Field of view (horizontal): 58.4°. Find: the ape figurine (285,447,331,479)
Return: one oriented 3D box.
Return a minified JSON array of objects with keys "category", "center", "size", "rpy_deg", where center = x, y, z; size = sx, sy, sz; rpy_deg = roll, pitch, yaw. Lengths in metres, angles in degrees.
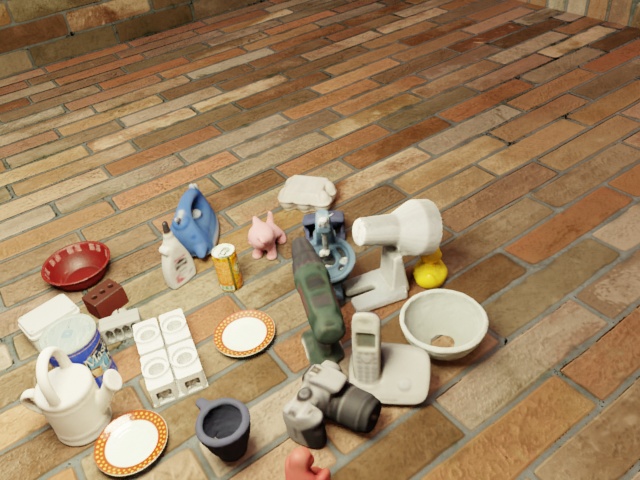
[{"category":"ape figurine","center":[-0.026,0.364,0.907],"size":[0.076,0.092,0.077],"rpy_deg":[-34,46,-30]}]

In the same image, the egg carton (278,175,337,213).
[{"category":"egg carton","center":[-0.033,-0.121,1.533],"size":[0.150,0.069,0.107],"rpy_deg":[6,40,16]}]

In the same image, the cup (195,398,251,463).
[{"category":"cup","center":[-0.166,0.325,0.973],"size":[0.117,0.095,0.092],"rpy_deg":[27,49,35]}]

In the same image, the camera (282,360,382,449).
[{"category":"camera","center":[0.026,0.286,0.990],"size":[0.136,0.101,0.143],"rpy_deg":[18,45,28]}]

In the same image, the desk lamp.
[{"category":"desk lamp","center":[0.148,0.027,1.205],"size":[0.203,0.214,0.117],"rpy_deg":[-18,40,-14]}]

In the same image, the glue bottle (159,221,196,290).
[{"category":"glue bottle","center":[-0.334,0.028,1.306],"size":[0.037,0.173,0.078],"rpy_deg":[19,45,29]}]

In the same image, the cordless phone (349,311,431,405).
[{"category":"cordless phone","center":[0.121,0.203,1.011],"size":[0.147,0.185,0.094],"rpy_deg":[0,39,9]}]

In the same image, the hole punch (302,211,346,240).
[{"category":"hole punch","center":[0.007,-0.042,1.410],"size":[0.108,0.091,0.101],"rpy_deg":[-6,38,1]}]

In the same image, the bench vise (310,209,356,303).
[{"category":"bench vise","center":[0.000,0.008,1.245],"size":[0.121,0.220,0.207],"rpy_deg":[-18,40,-14]}]

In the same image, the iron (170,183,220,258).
[{"category":"iron","center":[-0.323,-0.065,1.447],"size":[0.118,0.142,0.258],"rpy_deg":[-4,39,3]}]

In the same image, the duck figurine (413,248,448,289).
[{"category":"duck figurine","center":[0.244,0.049,1.266],"size":[0.077,0.086,0.104],"rpy_deg":[3,40,12]}]

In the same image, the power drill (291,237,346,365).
[{"category":"power drill","center":[-0.006,0.133,1.098],"size":[0.076,0.209,0.229],"rpy_deg":[-15,39,-9]}]

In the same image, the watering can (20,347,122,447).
[{"category":"watering can","center":[-0.439,0.265,1.010],"size":[0.173,0.194,0.100],"rpy_deg":[-21,41,-17]}]

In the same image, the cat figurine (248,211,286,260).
[{"category":"cat figurine","center":[-0.133,-0.016,1.376],"size":[0.067,0.118,0.128],"rpy_deg":[5,40,15]}]

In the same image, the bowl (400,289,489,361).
[{"category":"bowl","center":[0.238,0.177,1.115],"size":[0.167,0.075,0.167],"rpy_deg":[-4,39,3]}]
